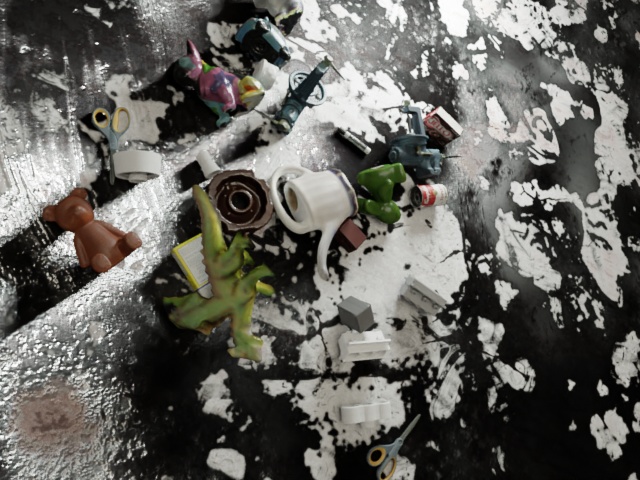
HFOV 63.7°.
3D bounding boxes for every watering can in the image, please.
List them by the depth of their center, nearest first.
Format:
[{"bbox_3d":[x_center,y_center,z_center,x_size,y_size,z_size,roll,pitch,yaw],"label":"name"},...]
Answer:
[{"bbox_3d":[0.004,-0.069,1.363,0.226,0.102,0.353,-19,66,-26],"label":"watering can"}]

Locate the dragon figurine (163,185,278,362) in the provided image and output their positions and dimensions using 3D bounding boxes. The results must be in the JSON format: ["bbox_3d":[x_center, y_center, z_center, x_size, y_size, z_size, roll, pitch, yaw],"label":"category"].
[{"bbox_3d":[-0.244,0.100,1.177,0.245,0.121,0.409,-40,95,-19],"label":"dragon figurine"}]

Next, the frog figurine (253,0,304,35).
[{"bbox_3d":[-0.125,-0.698,1.497,0.160,0.121,0.138,57,29,8],"label":"frog figurine"}]
